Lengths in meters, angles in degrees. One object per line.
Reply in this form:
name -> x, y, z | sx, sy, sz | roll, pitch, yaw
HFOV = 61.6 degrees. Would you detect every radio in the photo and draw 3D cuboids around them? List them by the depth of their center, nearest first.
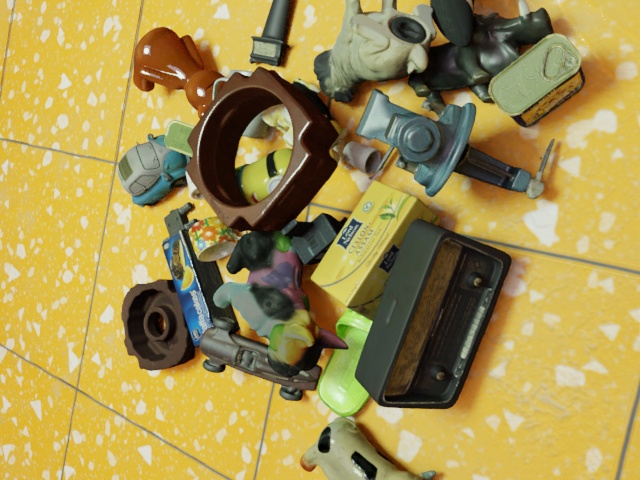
radio -> 0.144, 0.100, 0.686 | 0.073, 0.131, 0.229 | 36, 109, 61

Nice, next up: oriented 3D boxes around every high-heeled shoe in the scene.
high-heeled shoe -> 0.209, -0.351, 0.685 | 0.145, 0.086, 0.249 | -12, 67, 6

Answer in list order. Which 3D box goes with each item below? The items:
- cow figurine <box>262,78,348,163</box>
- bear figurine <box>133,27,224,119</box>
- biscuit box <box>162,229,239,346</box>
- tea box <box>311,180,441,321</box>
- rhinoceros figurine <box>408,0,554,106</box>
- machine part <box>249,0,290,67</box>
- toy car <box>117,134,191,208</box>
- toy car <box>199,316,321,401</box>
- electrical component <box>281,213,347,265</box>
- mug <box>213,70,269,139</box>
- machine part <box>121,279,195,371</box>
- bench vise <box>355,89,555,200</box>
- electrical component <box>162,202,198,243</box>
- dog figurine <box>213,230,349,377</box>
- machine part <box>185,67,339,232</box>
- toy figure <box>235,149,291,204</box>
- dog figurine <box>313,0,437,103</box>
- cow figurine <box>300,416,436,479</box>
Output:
cow figurine -> -0.011, -0.182, 0.834 | 0.168, 0.068, 0.098 | 44, 103, 34
bear figurine -> -0.236, -0.287, 0.972 | 0.196, 0.132, 0.120 | 40, 72, -3
biscuit box -> -0.213, 0.084, 0.953 | 0.059, 0.062, 0.202 | -31, 72, 28
tea box -> 0.075, 0.013, 0.738 | 0.098, 0.068, 0.169 | 31, 89, 51
rhinoceros figurine -> 0.208, -0.241, 0.710 | 0.190, 0.073, 0.112 | -12, 68, 35
machine part -> -0.078, -0.364, 0.909 | 0.084, 0.039, 0.138 | 20, 100, 39
toy car -> -0.325, -0.134, 1.010 | 0.162, 0.103, 0.109 | -32, 71, 24
toy car -> -0.099, 0.191, 0.858 | 0.202, 0.053, 0.089 | 19, 95, 11
electrical component -> -0.002, -0.002, 0.795 | 0.075, 0.119, 0.048 | -41, 68, 21
mug -> -0.127, -0.225, 0.898 | 0.110, 0.081, 0.107 | 6, 100, 0
machine part -> -0.294, 0.156, 1.003 | 0.180, 0.056, 0.179 | -1, 88, 30
bench vise -> 0.165, -0.112, 0.687 | 0.241, 0.223, 0.128 | 22, 94, -2
electrical component -> -0.269, -0.028, 1.016 | 0.094, 0.021, 0.063 | -33, 71, 27
dog figurine -> -0.046, 0.089, 0.793 | 0.219, 0.108, 0.191 | 25, 92, 45
machine part -> -0.085, -0.126, 0.780 | 0.201, 0.087, 0.202 | -49, 64, 19
toy figure -> -0.101, -0.094, 0.884 | 0.180, 0.082, 0.089 | -9, 84, 33
dog figurine -> 0.069, -0.240, 0.746 | 0.190, 0.121, 0.172 | 111, 147, -56
cow figurine -> 0.076, 0.333, 0.755 | 0.195, 0.085, 0.127 | 42, 115, 27
